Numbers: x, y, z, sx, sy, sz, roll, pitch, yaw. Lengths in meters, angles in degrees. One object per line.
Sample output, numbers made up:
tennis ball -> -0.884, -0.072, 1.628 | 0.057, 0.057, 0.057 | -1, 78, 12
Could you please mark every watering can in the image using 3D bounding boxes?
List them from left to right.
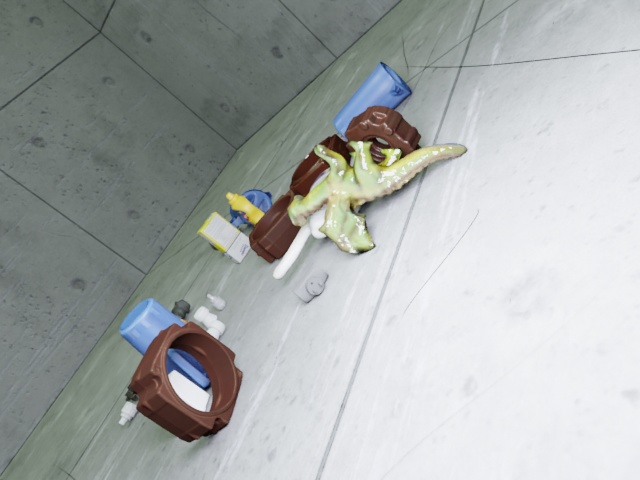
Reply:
watering can -> 0.004, -0.064, 1.268 | 0.345, 0.103, 0.228 | -43, 21, 14

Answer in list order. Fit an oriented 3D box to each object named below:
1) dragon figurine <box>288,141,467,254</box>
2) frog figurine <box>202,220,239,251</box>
dragon figurine -> 0.095, -0.089, 1.093 | 0.410, 0.121, 0.244 | 3, 80, 33
frog figurine -> -0.376, -0.018, 2.077 | 0.137, 0.124, 0.159 | -56, -19, 7
